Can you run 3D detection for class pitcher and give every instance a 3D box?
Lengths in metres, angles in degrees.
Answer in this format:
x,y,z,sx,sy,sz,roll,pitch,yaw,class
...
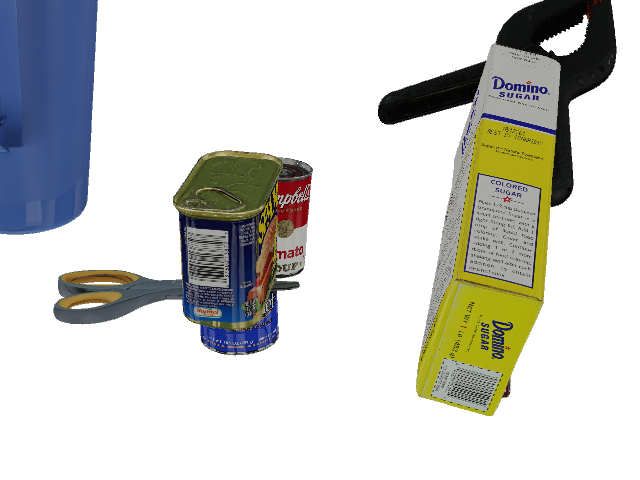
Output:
x,y,z,sx,sy,sz,roll,pitch,yaw,class
-0.232,-0.127,0.797,0.145,0.243,0.148,26,33,35,pitcher

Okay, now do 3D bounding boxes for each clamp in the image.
x,y,z,sx,sy,sz,roll,pitch,yaw,class
0.171,-0.121,0.820,0.165,0.209,0.036,38,-22,28,clamp

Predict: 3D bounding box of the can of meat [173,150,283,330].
x,y,z,sx,sy,sz,roll,pitch,yaw,class
-0.058,-0.001,0.698,0.057,0.084,0.102,5,26,6,can of meat

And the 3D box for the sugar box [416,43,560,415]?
x,y,z,sx,sy,sz,roll,pitch,yaw,class
0.088,-0.010,0.543,0.048,0.176,0.093,16,-42,4,sugar box

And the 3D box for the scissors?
x,y,z,sx,sy,sz,roll,pitch,yaw,class
-0.126,0.047,0.862,0.202,0.016,0.096,3,22,14,scissors

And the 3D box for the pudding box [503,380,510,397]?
x,y,z,sx,sy,sz,roll,pitch,yaw,class
0.138,0.068,0.902,0.039,0.090,0.113,-1,23,1,pudding box

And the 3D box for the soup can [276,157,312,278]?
x,y,z,sx,sy,sz,roll,pitch,yaw,class
-0.045,-0.022,1.030,0.068,0.102,0.068,4,20,-2,soup can

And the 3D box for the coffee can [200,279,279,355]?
x,y,z,sx,sy,sz,roll,pitch,yaw,class
-0.105,0.060,1.356,0.103,0.140,0.103,-1,24,0,coffee can
